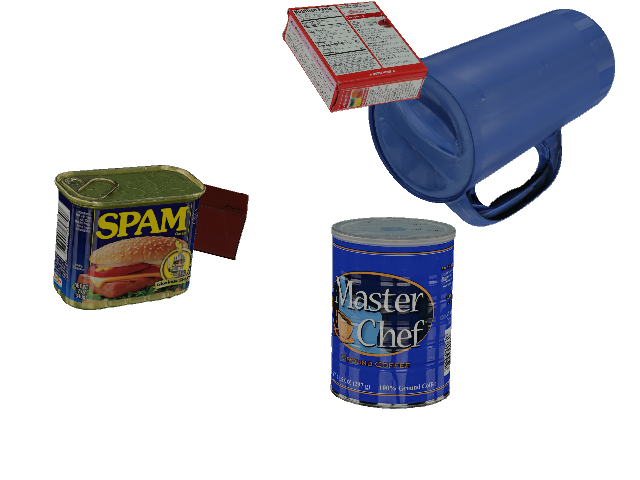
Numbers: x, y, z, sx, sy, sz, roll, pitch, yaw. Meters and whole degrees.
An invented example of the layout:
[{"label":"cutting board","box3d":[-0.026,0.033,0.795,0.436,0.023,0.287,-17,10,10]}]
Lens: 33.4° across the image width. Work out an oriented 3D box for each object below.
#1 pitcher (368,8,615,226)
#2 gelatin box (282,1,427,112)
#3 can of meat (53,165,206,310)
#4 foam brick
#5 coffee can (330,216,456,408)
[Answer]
[{"label":"pitcher","box3d":[0.178,-0.131,1.035,0.242,0.149,0.145,-28,47,-33]},{"label":"gelatin box","box3d":[0.023,-0.134,0.768,0.073,0.089,0.030,-12,-39,-25]},{"label":"can of meat","box3d":[-0.137,-0.003,0.757,0.101,0.084,0.058,-7,28,-34]},{"label":"foam brick","box3d":[-0.115,-0.022,1.057,0.078,0.051,0.053,15,26,-8]},{"label":"coffee can","box3d":[0.060,0.057,0.892,0.103,0.140,0.103,0,10,0]}]
